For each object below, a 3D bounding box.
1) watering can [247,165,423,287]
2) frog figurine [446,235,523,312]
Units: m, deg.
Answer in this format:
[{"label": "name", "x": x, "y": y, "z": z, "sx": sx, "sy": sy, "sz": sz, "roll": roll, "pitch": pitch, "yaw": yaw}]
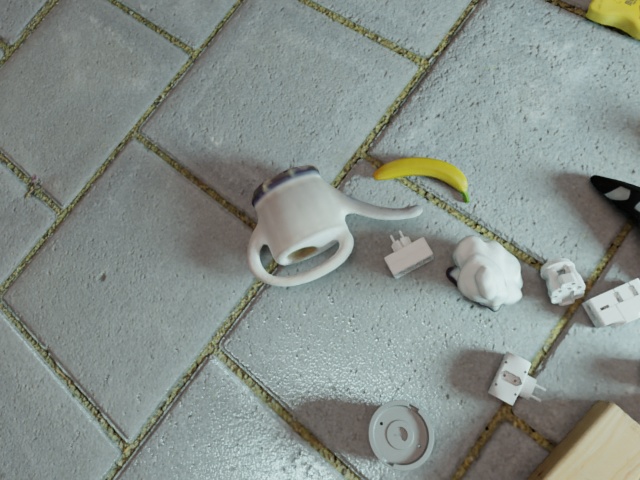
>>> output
[{"label": "watering can", "x": 0.003, "y": -0.051, "z": 1.004, "sx": 0.347, "sy": 0.103, "sz": 0.228, "roll": -27, "pitch": 69, "yaw": 5}, {"label": "frog figurine", "x": 0.283, "y": 0.051, "z": 0.875, "sx": 0.122, "sy": 0.157, "sz": 0.139, "roll": -30, "pitch": 70, "yaw": 2}]
